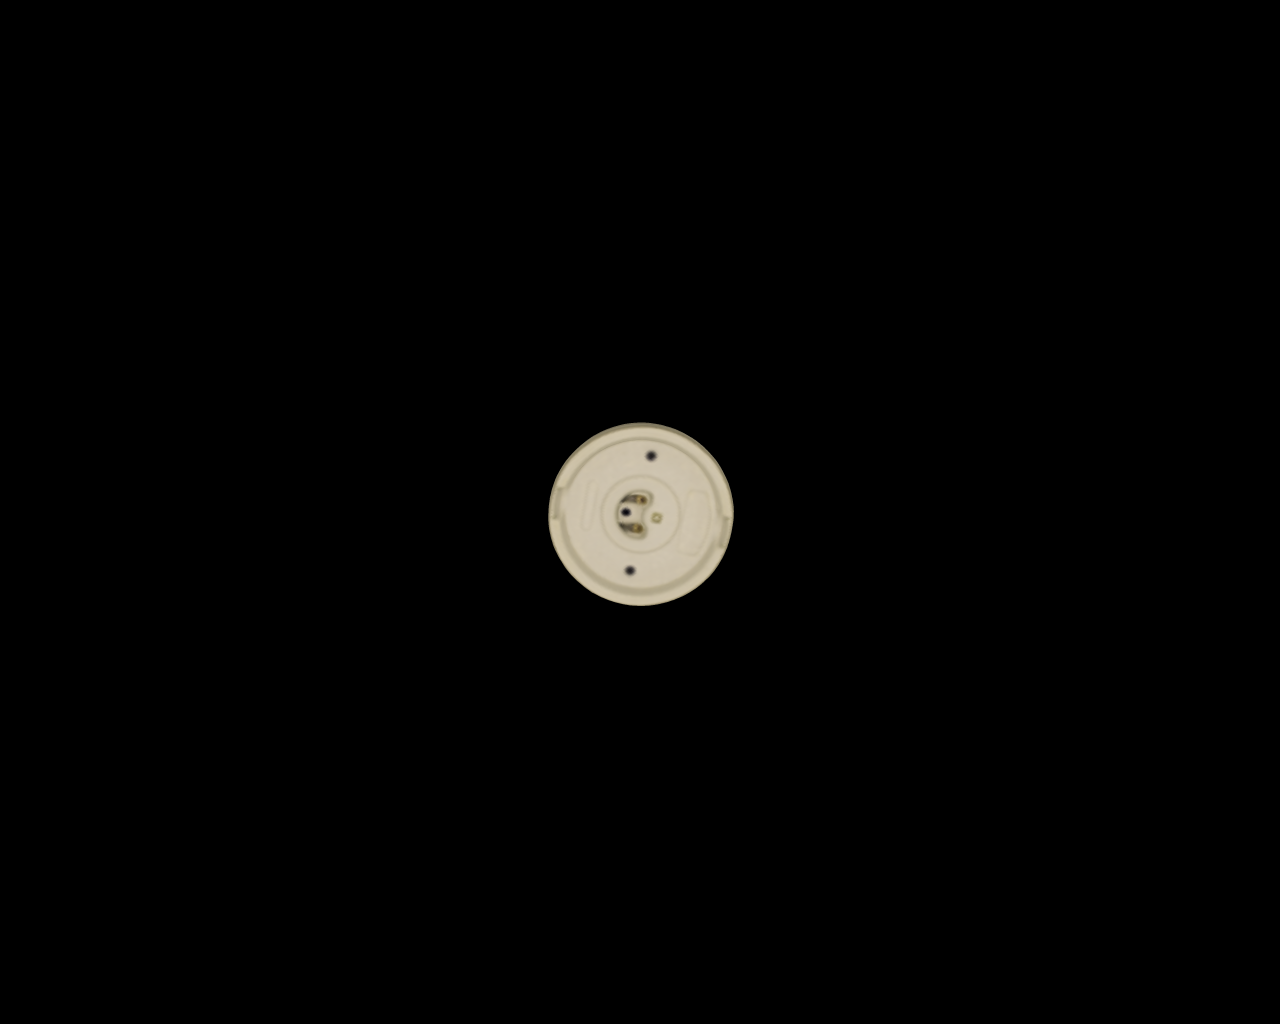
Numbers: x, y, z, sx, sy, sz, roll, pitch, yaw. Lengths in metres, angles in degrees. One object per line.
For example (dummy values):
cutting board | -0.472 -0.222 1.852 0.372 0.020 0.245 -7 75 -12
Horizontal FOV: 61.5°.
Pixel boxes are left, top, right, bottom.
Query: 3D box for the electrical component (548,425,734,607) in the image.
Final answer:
electrical component | 0.001 -0.003 0.650 0.108 0.108 0.060 0 12 0
